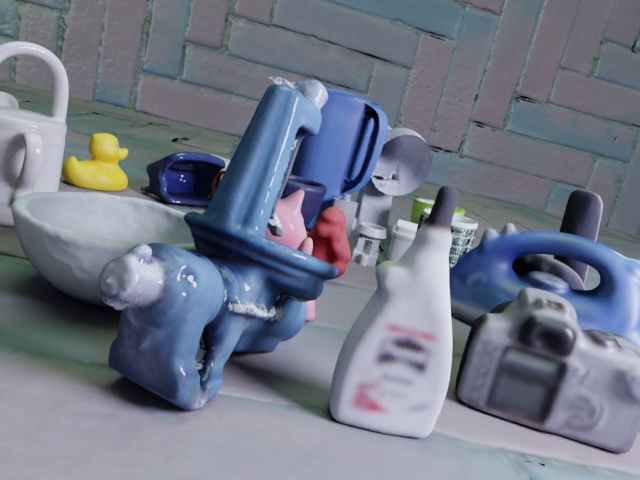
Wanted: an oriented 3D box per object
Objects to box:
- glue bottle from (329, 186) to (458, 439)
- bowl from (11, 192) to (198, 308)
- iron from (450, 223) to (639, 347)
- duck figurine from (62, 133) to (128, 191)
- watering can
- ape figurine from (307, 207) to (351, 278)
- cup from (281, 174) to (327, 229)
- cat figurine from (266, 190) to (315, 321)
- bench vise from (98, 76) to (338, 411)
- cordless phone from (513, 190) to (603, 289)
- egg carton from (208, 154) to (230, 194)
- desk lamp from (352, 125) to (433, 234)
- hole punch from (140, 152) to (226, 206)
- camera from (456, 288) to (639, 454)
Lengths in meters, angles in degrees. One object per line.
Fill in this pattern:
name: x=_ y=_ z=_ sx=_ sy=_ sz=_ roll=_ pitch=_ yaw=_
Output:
glue bottle: x=0.062 y=0.047 z=0.387 sx=0.078 sy=0.173 sz=0.037 roll=12 pitch=12 yaw=-9
bowl: x=-0.178 y=0.013 z=0.498 sx=0.167 sy=0.075 sz=0.167 roll=14 pitch=12 yaw=-3
iron: x=0.264 y=0.049 z=0.685 sx=0.257 sy=0.141 sz=0.119 roll=18 pitch=13 yaw=19
duck figurine: x=-0.349 y=-0.127 z=0.902 sx=0.077 sy=0.086 sz=0.105 roll=23 pitch=15 yaw=36
watering can: x=-0.341 y=-0.123 z=0.637 sx=0.172 sy=0.194 sz=0.101 roll=20 pitch=13 yaw=24
ape figurine: x=0.007 y=0.003 z=0.716 sx=0.077 sy=0.092 sz=0.076 roll=21 pitch=14 yaw=30
cup: x=-0.055 y=-0.050 z=0.874 sx=0.118 sy=0.095 sz=0.091 roll=9 pitch=13 yaw=-25
cat figurine: x=-0.039 y=0.006 z=0.588 sx=0.067 sy=0.118 sz=0.127 roll=8 pitch=14 yaw=-26
bench vise: x=-0.045 y=-0.006 z=0.391 sx=0.121 sy=0.220 sz=0.207 roll=16 pitch=12 yaw=6
cordless phone: x=0.331 y=0.011 z=0.827 sx=0.094 sy=0.185 sz=0.147 roll=6 pitch=15 yaw=-33
egg carton: x=-0.188 y=-0.117 z=1.083 sx=0.150 sy=0.069 sz=0.107 roll=18 pitch=13 yaw=19
desk lamp: x=0.110 y=-0.121 z=1.100 sx=0.118 sy=0.213 sz=0.202 roll=9 pitch=13 yaw=-23
hole punch: x=-0.226 y=-0.108 z=0.949 sx=0.109 sy=0.091 sz=0.100 roll=2 pitch=17 yaw=-45
camera: x=0.199 y=0.095 z=0.503 sx=0.143 sy=0.101 sz=0.137 roll=16 pitch=12 yaw=9
